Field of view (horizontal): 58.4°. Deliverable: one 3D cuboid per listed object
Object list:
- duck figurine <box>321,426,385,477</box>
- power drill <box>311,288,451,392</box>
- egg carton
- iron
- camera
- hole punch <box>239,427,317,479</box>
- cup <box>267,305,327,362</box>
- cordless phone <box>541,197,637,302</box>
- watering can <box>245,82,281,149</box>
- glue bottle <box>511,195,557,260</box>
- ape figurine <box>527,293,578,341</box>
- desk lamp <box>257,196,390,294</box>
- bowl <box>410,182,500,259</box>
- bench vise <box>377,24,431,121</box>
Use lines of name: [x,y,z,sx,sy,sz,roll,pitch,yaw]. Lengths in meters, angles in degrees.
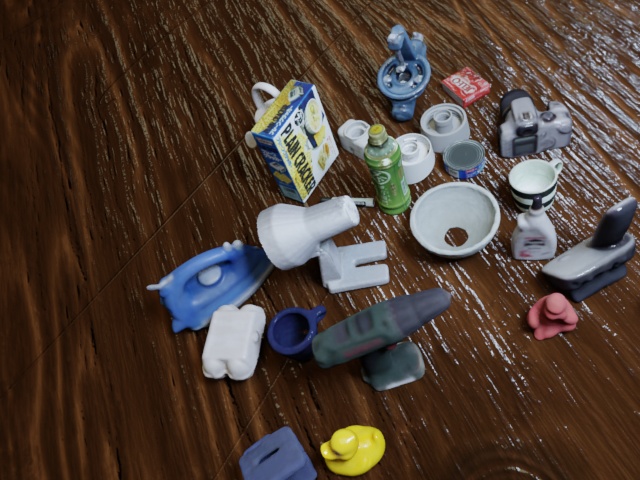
duck figurine: [0.049,0.328,0.914,0.104,0.086,0.077,-21,53,4]
power drill: [0.109,0.166,0.929,0.229,0.209,0.075,-20,53,4]
egg carton: [-0.161,0.193,1.086,0.107,0.069,0.150,-3,56,16]
iron: [-0.213,0.066,1.145,0.258,0.142,0.118,-34,53,-6]
camera: [0.432,-0.257,1.183,0.143,0.101,0.137,-10,54,12]
hole punch: [-0.077,0.364,0.927,0.109,0.091,0.100,-34,53,-7]
cup: [-0.029,0.173,1.041,0.118,0.095,0.091,-38,54,-9]
cordless phone: [0.447,0.007,0.943,0.147,0.185,0.094,-32,53,-5]
watering can: [-0.100,-0.274,1.309,0.100,0.194,0.173,3,58,20]
glue bottle: [0.373,-0.023,0.995,0.078,0.173,0.037,-5,55,15]
ape figurine: [0.385,0.119,0.945,0.077,0.092,0.076,15,63,27]
desk lamp: [0.010,0.004,1.070,0.203,0.214,0.118,-11,54,11]
bowl: [0.259,-0.026,1.096,0.167,0.075,0.167,-9,55,12]
bench vise: [0.183,-0.410,1.294,0.121,0.220,0.207,-8,55,13]
